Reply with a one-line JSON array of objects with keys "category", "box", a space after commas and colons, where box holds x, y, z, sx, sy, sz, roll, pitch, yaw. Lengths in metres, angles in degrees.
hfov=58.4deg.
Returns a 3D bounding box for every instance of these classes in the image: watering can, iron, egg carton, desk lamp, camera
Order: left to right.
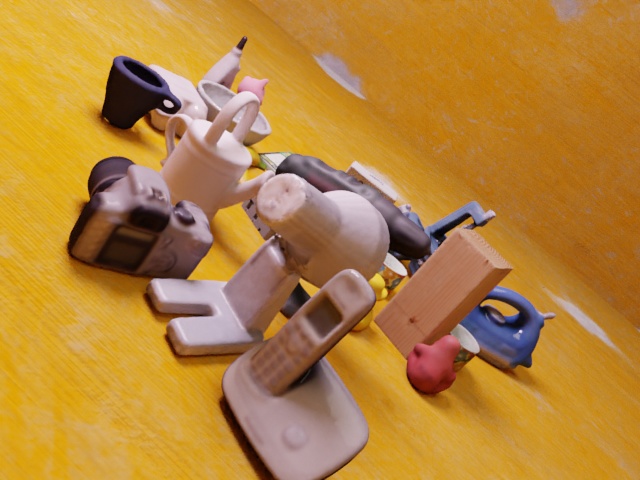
[{"category": "camera", "box": [-0.204, -0.038, 0.659, 0.144, 0.100, 0.136, 19, 29, -42]}, {"category": "egg carton", "box": [-0.266, -0.248, 1.020, 0.108, 0.069, 0.150, 15, 32, -47]}, {"category": "watering can", "box": [-0.138, -0.118, 0.798, 0.173, 0.194, 0.101, 34, 22, -13]}, {"category": "desk lamp", "box": [-0.044, 0.025, 0.640, 0.204, 0.213, 0.117, 9, 36, -53]}, {"category": "iron", "box": [0.336, 0.145, 1.123, 0.259, 0.141, 0.118, 31, 23, -21]}]

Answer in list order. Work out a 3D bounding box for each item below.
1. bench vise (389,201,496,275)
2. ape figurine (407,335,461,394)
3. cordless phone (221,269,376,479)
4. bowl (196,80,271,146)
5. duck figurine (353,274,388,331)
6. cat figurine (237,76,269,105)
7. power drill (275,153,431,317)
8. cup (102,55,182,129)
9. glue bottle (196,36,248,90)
[{"category": "bench vise", "box": [0.237, -0.015, 1.171, 0.207, 0.219, 0.122, 45, 22, 16]}, {"category": "ape figurine", "box": [0.176, 0.181, 0.858, 0.077, 0.092, 0.076, 48, 23, 22]}, {"category": "cordless phone", "box": [0.003, 0.130, 0.547, 0.147, 0.185, 0.094, 50, 24, 26]}, {"category": "bowl", "box": [-0.182, -0.234, 1.122, 0.168, 0.074, 0.167, 33, 22, -15]}, {"category": "duck figurine", "box": [0.058, 0.084, 0.867, 0.105, 0.086, 0.077, 19, 29, -42]}, {"category": "cat figurine", "box": [-0.155, -0.306, 1.250, 0.067, 0.117, 0.127, 30, 23, -23]}, {"category": "power drill", "box": [0.007, 0.003, 0.775, 0.229, 0.208, 0.076, 44, 22, 13]}, {"category": "cup", "box": [-0.283, -0.214, 0.889, 0.118, 0.095, 0.091, 33, 22, -15]}, {"category": "glue bottle", "box": [-0.198, -0.347, 1.185, 0.037, 0.173, 0.078, 43, 21, 11]}]
